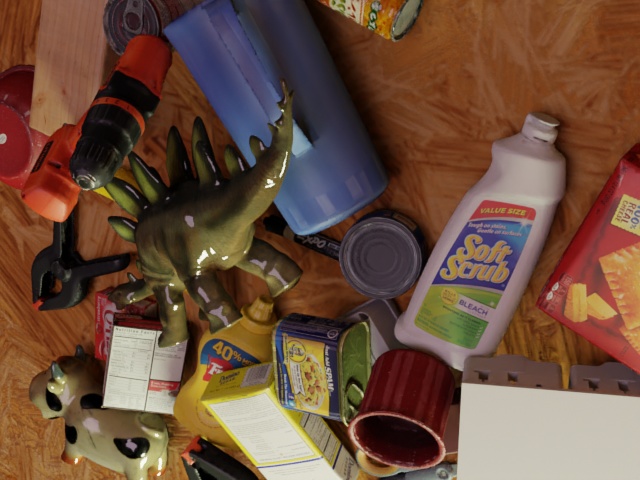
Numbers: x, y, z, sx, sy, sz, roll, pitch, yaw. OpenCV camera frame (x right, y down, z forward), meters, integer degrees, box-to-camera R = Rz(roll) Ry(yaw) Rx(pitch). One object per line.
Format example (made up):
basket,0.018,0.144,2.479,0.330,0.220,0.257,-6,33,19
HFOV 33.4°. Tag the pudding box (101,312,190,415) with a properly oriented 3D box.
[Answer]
pudding box,-0.203,0.144,1.238,0.090,0.039,0.113,9,109,-9

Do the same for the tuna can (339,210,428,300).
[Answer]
tuna can,0.062,0.015,1.057,0.086,0.033,0.086,3,102,13

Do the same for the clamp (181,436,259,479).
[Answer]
clamp,-0.076,0.307,1.212,0.165,0.036,0.210,-17,113,40

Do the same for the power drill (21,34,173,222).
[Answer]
power drill,-0.218,-0.089,1.017,0.057,0.184,0.188,36,139,-19

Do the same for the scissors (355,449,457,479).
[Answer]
scissors,0.116,0.230,1.123,0.202,0.016,0.096,-36,87,34

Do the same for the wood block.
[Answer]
wood block,-0.237,-0.209,1.135,0.090,0.090,0.206,24,117,21

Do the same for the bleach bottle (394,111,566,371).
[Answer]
bleach bottle,0.156,-0.003,0.993,0.103,0.068,0.251,25,115,15

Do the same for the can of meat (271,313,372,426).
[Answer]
can of meat,0.001,0.126,1.060,0.084,0.057,0.102,7,110,30

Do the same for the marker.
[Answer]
marker,-0.007,0.001,1.115,0.121,0.020,0.020,23,117,22

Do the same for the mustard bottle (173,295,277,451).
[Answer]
mustard bottle,-0.092,0.140,1.187,0.096,0.058,0.192,29,118,8

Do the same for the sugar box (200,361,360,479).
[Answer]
sugar box,-0.041,0.210,1.152,0.093,0.048,0.176,-15,125,33

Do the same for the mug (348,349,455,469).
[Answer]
mug,0.079,0.165,1.019,0.093,0.081,0.117,18,141,4

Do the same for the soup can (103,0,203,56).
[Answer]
soup can,-0.161,-0.223,1.078,0.069,0.102,0.068,10,111,27

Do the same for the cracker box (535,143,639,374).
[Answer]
cracker box,0.316,0.043,0.910,0.214,0.072,0.164,34,121,16

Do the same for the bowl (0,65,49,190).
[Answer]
bowl,-0.354,-0.122,1.254,0.162,0.055,0.162,10,110,27

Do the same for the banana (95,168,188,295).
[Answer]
banana,-0.195,-0.022,1.209,0.198,0.037,0.070,43,139,12

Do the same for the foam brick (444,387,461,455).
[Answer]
foam brick,0.128,0.184,1.079,0.078,0.051,0.053,-18,96,33

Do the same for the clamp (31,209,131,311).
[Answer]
clamp,-0.294,0.034,1.282,0.120,0.039,0.172,43,128,17

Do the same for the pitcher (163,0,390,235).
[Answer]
pitcher,-0.035,-0.129,1.008,0.145,0.149,0.243,-20,103,50

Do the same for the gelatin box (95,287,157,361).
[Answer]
gelatin box,-0.233,0.108,1.276,0.073,0.030,0.089,16,113,25
